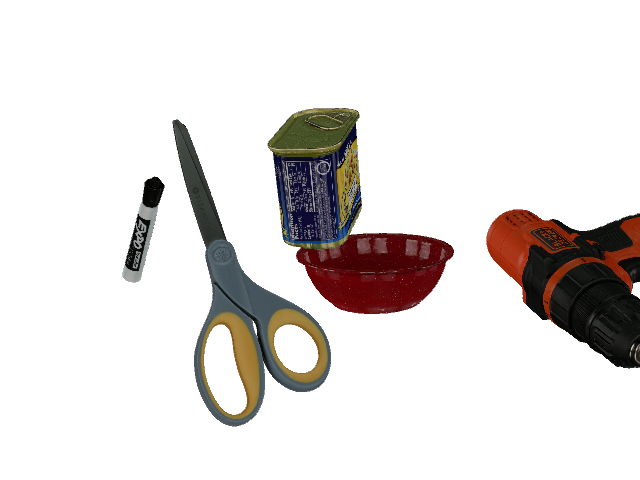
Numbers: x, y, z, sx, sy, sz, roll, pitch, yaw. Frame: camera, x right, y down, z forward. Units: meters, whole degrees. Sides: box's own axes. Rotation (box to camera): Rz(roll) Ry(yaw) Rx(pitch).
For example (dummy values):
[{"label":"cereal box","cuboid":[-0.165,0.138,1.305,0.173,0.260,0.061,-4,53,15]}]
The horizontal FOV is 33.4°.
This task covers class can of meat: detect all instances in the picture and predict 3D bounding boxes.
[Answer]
[{"label":"can of meat","cuboid":[-0.001,-0.050,0.847,0.057,0.084,0.102,1,24,14]}]

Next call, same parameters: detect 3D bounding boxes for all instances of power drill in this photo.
[{"label":"power drill","cuboid":[0.231,0.017,0.735,0.187,0.057,0.184,-9,28,-16]}]

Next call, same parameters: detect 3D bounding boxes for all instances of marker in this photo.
[{"label":"marker","cuboid":[-0.171,-0.010,1.033,0.020,0.121,0.020,14,35,-10]}]

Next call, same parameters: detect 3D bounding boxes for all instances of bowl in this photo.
[{"label":"bowl","cuboid":[0.057,0.036,1.093,0.162,0.055,0.162,-3,13,0]}]

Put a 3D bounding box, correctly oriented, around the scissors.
[{"label":"scissors","cuboid":[-0.045,0.017,0.688,0.096,0.202,0.016,0,-15,-13]}]
